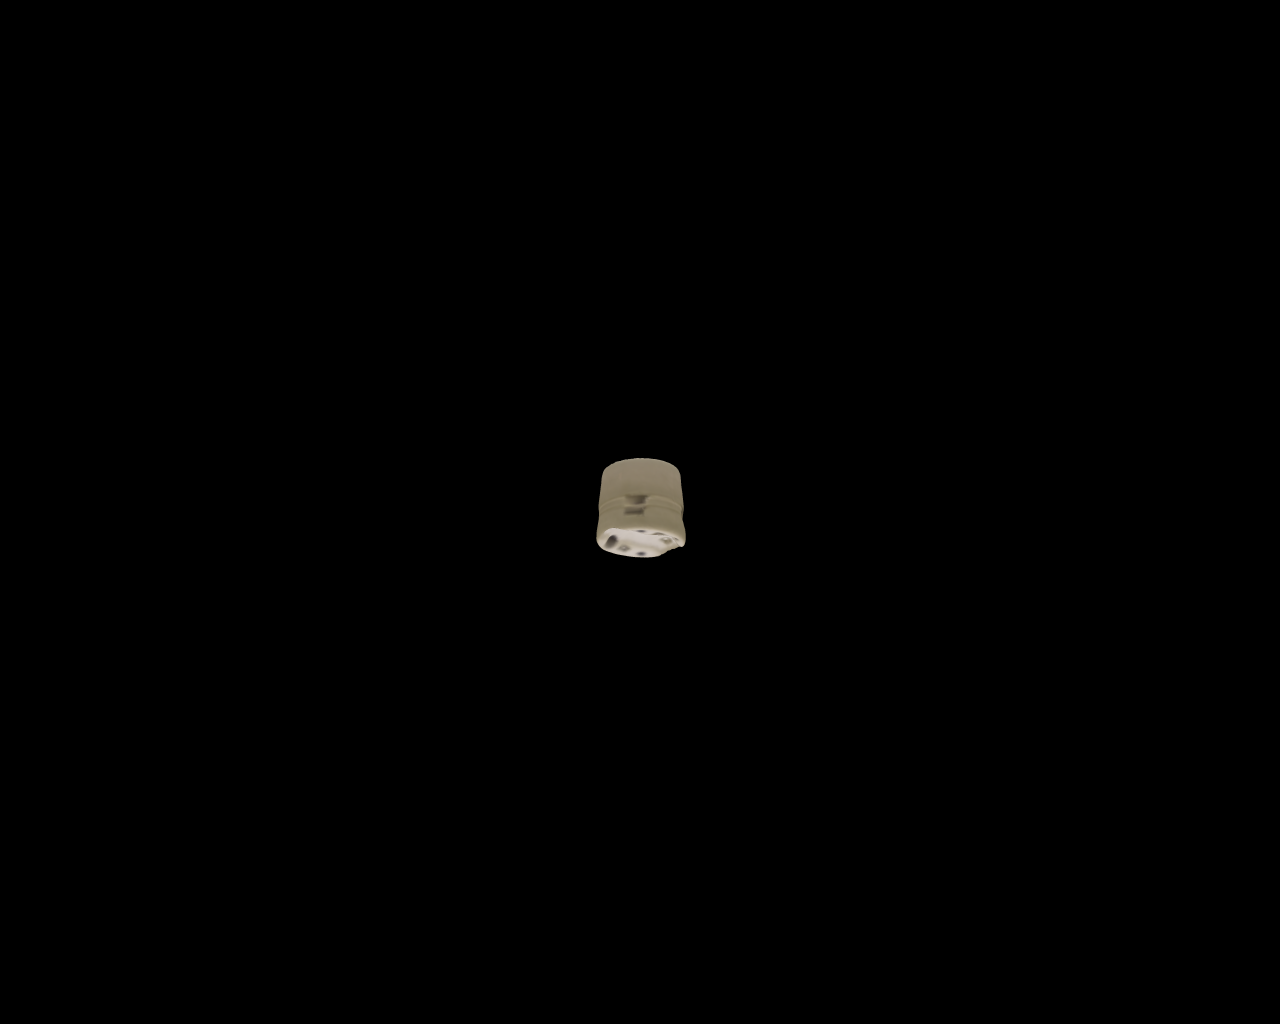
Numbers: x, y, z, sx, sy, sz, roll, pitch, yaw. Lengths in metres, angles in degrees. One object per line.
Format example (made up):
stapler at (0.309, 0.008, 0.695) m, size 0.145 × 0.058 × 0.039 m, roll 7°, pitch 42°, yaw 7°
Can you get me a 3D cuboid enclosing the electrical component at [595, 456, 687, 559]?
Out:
electrical component at (0.001, -0.003, 0.650) m, size 0.055 × 0.047 × 0.055 m, roll 0°, pitch -22°, yaw 0°
